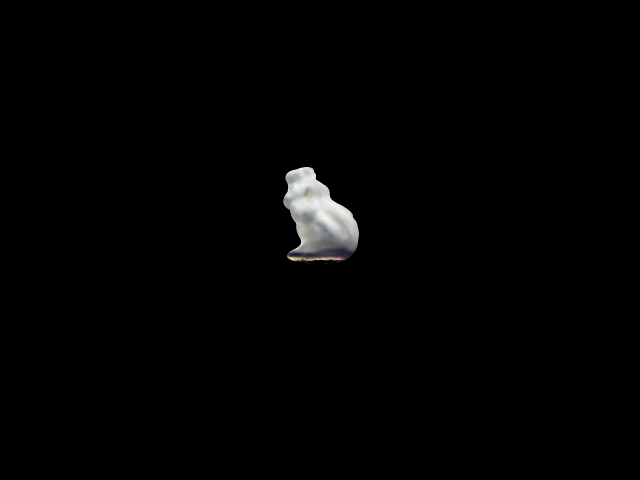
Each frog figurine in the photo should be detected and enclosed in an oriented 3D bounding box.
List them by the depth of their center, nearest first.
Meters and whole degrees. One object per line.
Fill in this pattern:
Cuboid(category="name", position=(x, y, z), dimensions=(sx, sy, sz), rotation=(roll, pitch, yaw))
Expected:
Cuboid(category="frog figurine", position=(0.003, -0.043, 0.850), dimensions=(0.122, 0.160, 0.137), rotation=(-7, -10, 43))
